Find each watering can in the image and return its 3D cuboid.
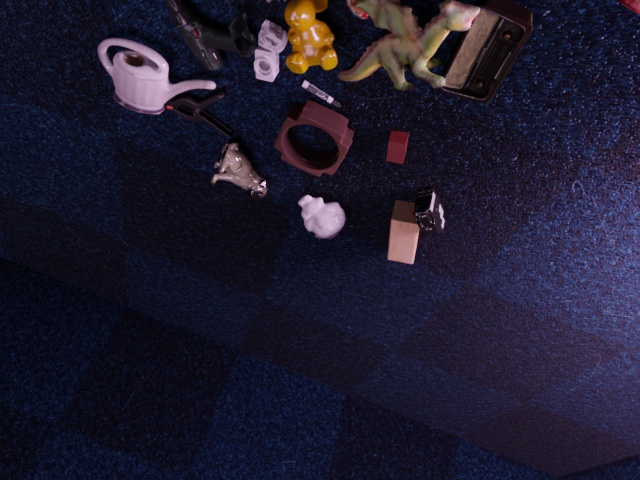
[{"bbox_3d":[-0.479,-0.451,1.492,0.347,0.106,0.219,24,143,-5],"label":"watering can"}]

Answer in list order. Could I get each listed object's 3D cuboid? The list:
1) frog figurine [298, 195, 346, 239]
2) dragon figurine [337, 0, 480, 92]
[{"bbox_3d":[0.005,-0.086,1.718,0.137,0.125,0.157,-30,117,6],"label":"frog figurine"},{"bbox_3d":[0.160,-0.455,1.157,0.411,0.124,0.238,8,148,36],"label":"dragon figurine"}]
